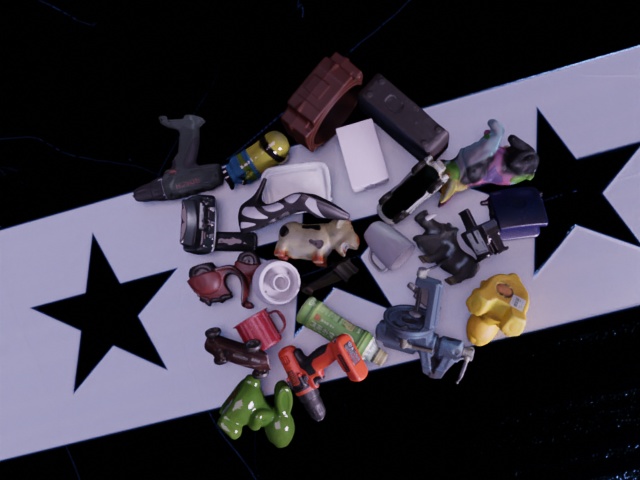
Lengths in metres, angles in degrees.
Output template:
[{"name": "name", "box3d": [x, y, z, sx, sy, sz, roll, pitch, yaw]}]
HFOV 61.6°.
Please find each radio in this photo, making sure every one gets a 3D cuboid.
[{"name": "radio", "box3d": [0.192, -0.276, 1.244, 0.230, 0.131, 0.073, 42, 91, 11]}]

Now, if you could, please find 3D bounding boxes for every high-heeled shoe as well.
[{"name": "high-heeled shoe", "box3d": [-0.067, -0.045, 1.220, 0.249, 0.086, 0.145, 22, 100, 12]}]

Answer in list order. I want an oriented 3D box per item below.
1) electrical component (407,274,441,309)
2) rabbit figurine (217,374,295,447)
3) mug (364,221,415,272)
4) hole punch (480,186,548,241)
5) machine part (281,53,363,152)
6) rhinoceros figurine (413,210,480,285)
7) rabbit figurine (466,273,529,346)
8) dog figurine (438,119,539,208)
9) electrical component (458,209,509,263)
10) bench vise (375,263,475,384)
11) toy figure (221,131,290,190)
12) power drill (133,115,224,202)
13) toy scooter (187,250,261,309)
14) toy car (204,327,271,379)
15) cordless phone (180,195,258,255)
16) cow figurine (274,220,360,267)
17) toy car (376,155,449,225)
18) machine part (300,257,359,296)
[{"name": "electrical component", "box3d": [0.250, 0.119, 1.241, 0.094, 0.021, 0.063, 41, 89, 11]}, {"name": "rabbit figurine", "box3d": [-0.125, 0.392, 1.227, 0.170, 0.121, 0.159, 36, 82, -8]}, {"name": "mug", "box3d": [0.150, 0.015, 1.247, 0.107, 0.081, 0.109, 48, 129, 21]}, {"name": "hole punch", "box3d": [0.443, -0.064, 1.208, 0.142, 0.092, 0.115, -9, 78, 10]}, {"name": "machine part", "box3d": [0.011, -0.310, 1.237, 0.087, 0.201, 0.201, 40, 89, 6]}, {"name": "rhinoceros figurine", "box3d": [0.280, 0.016, 1.224, 0.112, 0.073, 0.190, -42, 80, 2]}, {"name": "rabbit figurine", "box3d": [0.367, 0.152, 1.166, 0.122, 0.173, 0.162, 21, 41, 9]}, {"name": "dog figurine", "box3d": [0.360, -0.148, 1.222, 0.191, 0.108, 0.219, 41, 94, 8]}, {"name": "electrical component", "box3d": [0.351, -0.016, 1.182, 0.048, 0.075, 0.119, -22, 80, -33]}, {"name": "bench vise", "box3d": [0.231, 0.176, 1.163, 0.224, 0.129, 0.240, 18, 116, 33]}, {"name": "toy figure", "box3d": [-0.154, -0.193, 1.301, 0.180, 0.089, 0.082, -29, 87, 1]}, {"name": "power drill", "box3d": [-0.359, -0.203, 1.335, 0.232, 0.086, 0.207, -4, 78, 6]}, {"name": "toy scooter", "box3d": [-0.220, 0.109, 1.280, 0.184, 0.075, 0.135, -15, 82, 1]}, {"name": "toy car", "box3d": [-0.191, 0.257, 1.215, 0.202, 0.053, 0.089, 9, 116, 41]}, {"name": "cordless phone", "box3d": [-0.244, -0.037, 1.309, 0.184, 0.088, 0.146, 2, 82, -4]}, {"name": "cow figurine", "box3d": [-0.003, -0.004, 1.261, 0.195, 0.085, 0.127, 6, 80, 14]}, {"name": "toy car", "box3d": [0.207, -0.109, 1.217, 0.073, 0.056, 0.201, 52, 127, 9]}, {"name": "machine part", "box3d": [0.020, 0.087, 1.248, 0.139, 0.084, 0.039, -27, 60, 11]}]
